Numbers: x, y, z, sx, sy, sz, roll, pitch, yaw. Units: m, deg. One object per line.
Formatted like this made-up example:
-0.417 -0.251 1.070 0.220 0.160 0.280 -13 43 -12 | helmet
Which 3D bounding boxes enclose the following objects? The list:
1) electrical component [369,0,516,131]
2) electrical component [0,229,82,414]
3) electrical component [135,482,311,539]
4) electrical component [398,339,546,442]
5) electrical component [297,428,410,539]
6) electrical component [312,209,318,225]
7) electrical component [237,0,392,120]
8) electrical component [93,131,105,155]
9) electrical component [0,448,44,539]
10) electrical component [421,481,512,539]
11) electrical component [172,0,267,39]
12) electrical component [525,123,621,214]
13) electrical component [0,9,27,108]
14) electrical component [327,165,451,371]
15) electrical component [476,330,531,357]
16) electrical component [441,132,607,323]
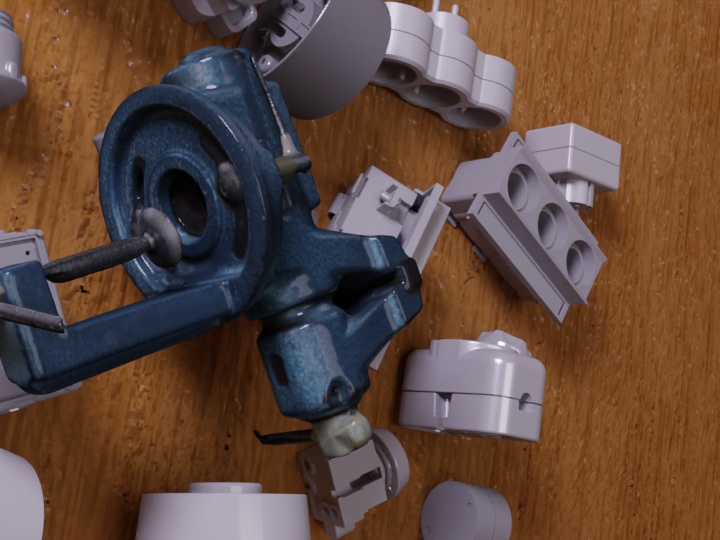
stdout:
0.056 -0.155 0.749 0.138 0.052 0.073 19 74 -40 | electrical component
-0.185 0.022 0.518 0.062 0.061 0.096 -14 89 -42 | electrical component
-0.075 0.148 0.583 0.099 0.099 0.064 11 73 -41 | electrical component
0.075 0.080 0.721 0.054 0.095 0.059 17 75 -40 | electrical component
-0.003 0.129 0.682 0.055 0.048 0.066 -19 100 -33 | electrical component
-0.073 -0.030 0.630 0.077 0.043 0.079 46 59 -30 | electrical component
-0.032 -0.140 0.639 0.064 0.099 0.099 33 66 -43 | electrical component
-0.117 -0.050 0.594 0.040 0.040 0.078 -31 107 -39 | electrical component
-0.189 0.119 0.479 0.064 0.099 0.099 30 67 -43 | electrical component
0.055 0.211 0.722 0.074 0.052 0.138 19 75 -40 | electrical component
-0.079 -0.179 0.626 0.058 0.057 0.078 -45 116 -35 | electrical component
0.165 -0.068 0.845 0.066 0.047 0.076 14 78 -41 | electrical component
-0.189 -0.113 0.532 0.048 0.048 0.062 9 74 -41 | electrical component
0.000 0.000 0.679 0.063 0.079 0.121 32 65 -12 | electrical component
0.095 0.078 0.775 0.043 0.043 0.062 42 62 -32 | electrical component
0.119 -0.029 0.790 0.121 0.063 0.078 47 58 -29 | electrical component
